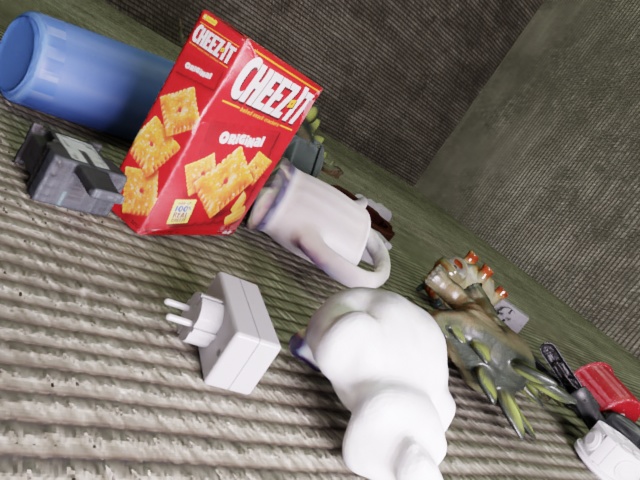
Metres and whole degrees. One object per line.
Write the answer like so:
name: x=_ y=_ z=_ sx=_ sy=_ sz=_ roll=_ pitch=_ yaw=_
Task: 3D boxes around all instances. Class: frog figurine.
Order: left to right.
frog figurine: x=0.054 y=0.109 z=0.397 sx=0.136 sy=0.123 sz=0.160 roll=51 pitch=-3 yaw=-16

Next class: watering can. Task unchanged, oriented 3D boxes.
watering can: x=0.002 y=-0.039 z=0.778 sx=0.223 sy=0.103 sz=0.354 roll=31 pitch=19 yaw=-12
